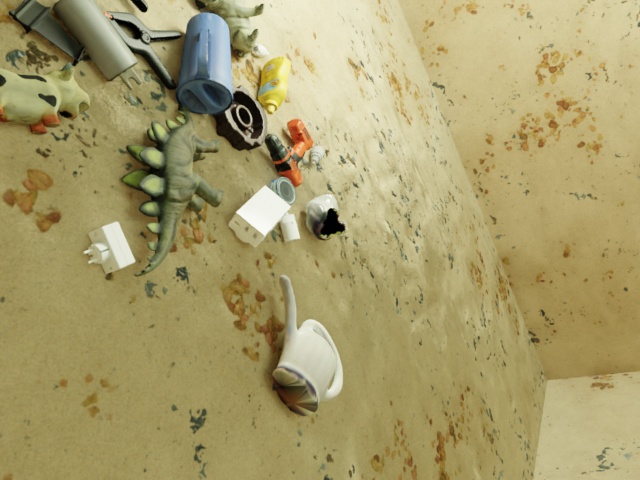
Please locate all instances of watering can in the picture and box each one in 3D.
[{"bbox_3d":[-0.048,0.277,1.272,0.343,0.103,0.229,59,36,-19],"label":"watering can"}]

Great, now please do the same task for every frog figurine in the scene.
[{"bbox_3d":[0.005,-0.078,1.557,0.136,0.122,0.162,30,15,-36],"label":"frog figurine"}]
